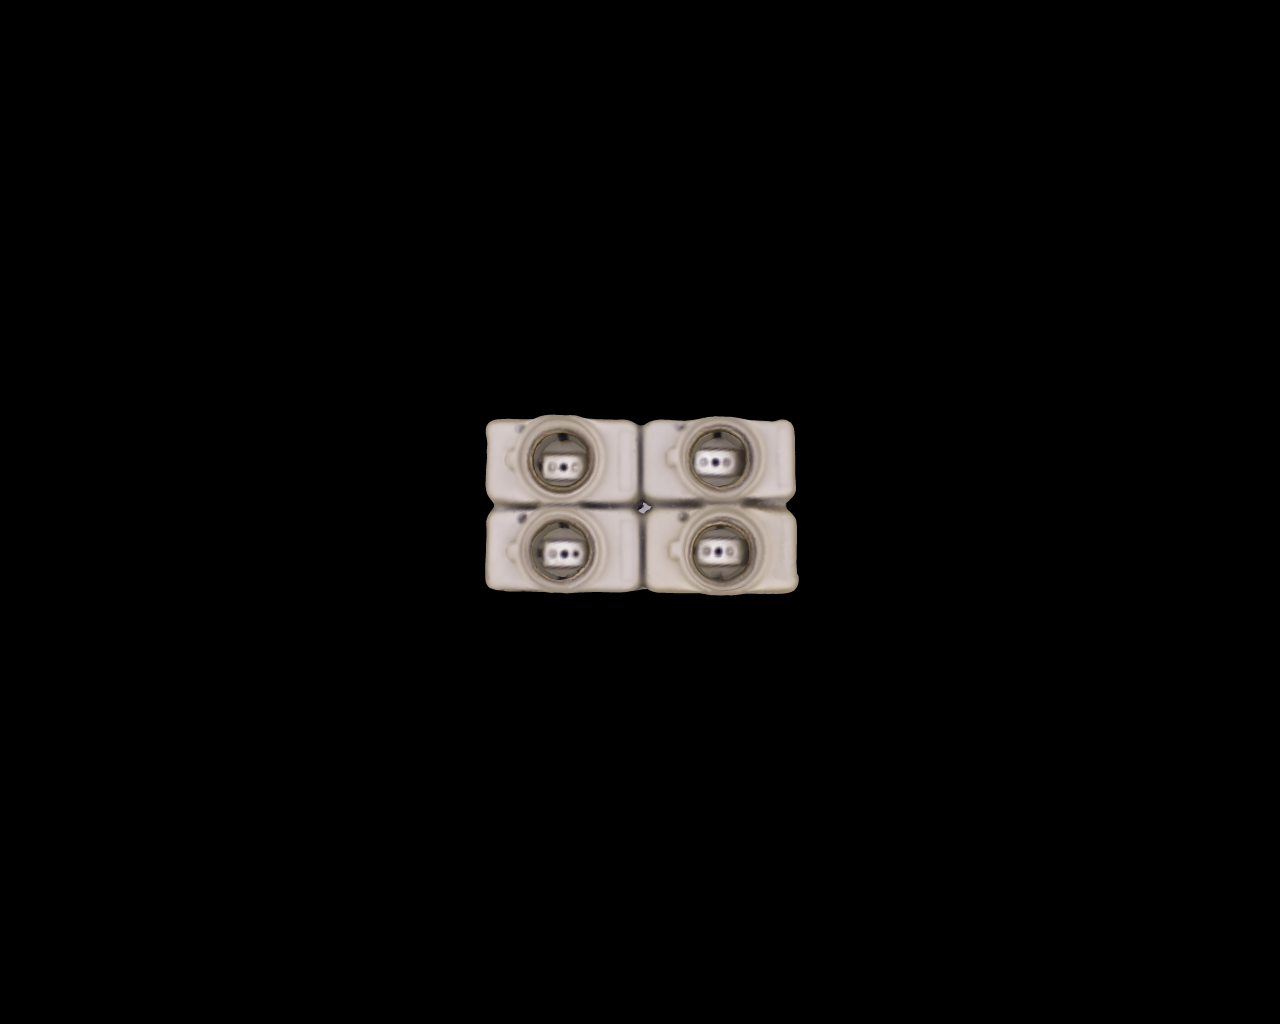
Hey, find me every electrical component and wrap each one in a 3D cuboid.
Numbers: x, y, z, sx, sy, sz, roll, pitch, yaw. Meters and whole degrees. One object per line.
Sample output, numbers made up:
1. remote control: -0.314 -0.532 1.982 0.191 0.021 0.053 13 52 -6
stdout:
1. electrical component: 0.001 -0.003 0.650 0.186 0.105 0.060 0 -4 0
